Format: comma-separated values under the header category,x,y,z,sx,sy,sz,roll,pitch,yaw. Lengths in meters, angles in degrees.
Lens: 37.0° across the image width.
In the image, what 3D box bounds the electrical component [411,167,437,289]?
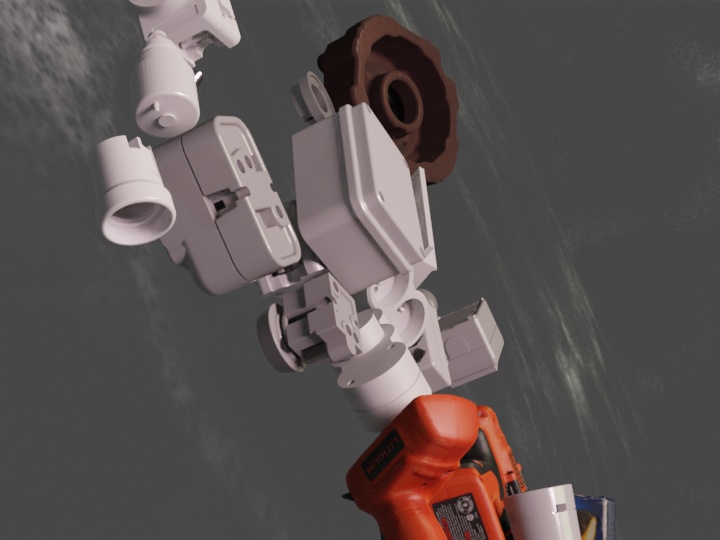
category,x,y,z,sx,sy,sz,roll,pitch,yaw
electrical component,0.027,-0.037,0.973,0.063,0.078,0.121,26,33,-21

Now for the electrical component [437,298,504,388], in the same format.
category,x,y,z,sx,sy,sz,roll,pitch,yaw
electrical component,0.107,0.073,1.089,0.061,0.062,0.096,65,16,-5

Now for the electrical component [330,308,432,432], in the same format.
category,x,y,z,sx,sy,sz,roll,pitch,yaw
electrical component,0.002,0.053,0.751,0.073,0.052,0.138,60,-1,-16

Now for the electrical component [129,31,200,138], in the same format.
category,x,y,z,sx,sy,sz,roll,pitch,yaw
electrical component,-0.123,-0.118,0.667,0.040,0.040,0.078,45,25,-51

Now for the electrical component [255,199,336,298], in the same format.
category,x,y,z,sx,sy,sz,roll,pitch,yaw
electrical component,-0.043,-0.015,0.758,0.055,0.050,0.089,69,16,9

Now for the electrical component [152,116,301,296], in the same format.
category,x,y,z,sx,sy,sz,roll,pitch,yaw
electrical component,-0.084,-0.036,0.638,0.095,0.059,0.054,66,16,0

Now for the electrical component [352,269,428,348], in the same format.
category,x,y,z,sx,sy,sz,roll,pitch,yaw
electrical component,0.000,0.000,0.864,0.074,0.052,0.138,23,-32,42

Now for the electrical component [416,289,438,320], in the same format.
category,x,y,z,sx,sy,sz,roll,pitch,yaw
electrical component,0.053,0.039,1.006,0.044,0.044,0.065,65,11,-3

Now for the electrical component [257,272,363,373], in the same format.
category,x,y,z,sx,sy,sz,roll,pitch,yaw
electrical component,-0.033,0.038,0.703,0.048,0.055,0.066,49,23,-46

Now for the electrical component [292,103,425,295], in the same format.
category,x,y,z,sx,sy,sz,roll,pitch,yaw
electrical component,-0.001,-0.051,0.739,0.078,0.057,0.113,51,22,-40

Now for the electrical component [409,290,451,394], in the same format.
category,x,y,z,sx,sy,sz,roll,pitch,yaw
electrical component,0.052,0.076,0.938,0.075,0.047,0.083,50,23,-44

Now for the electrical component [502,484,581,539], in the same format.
category,x,y,z,sx,sy,sz,roll,pitch,yaw
electrical component,0.144,0.196,0.841,0.055,0.055,0.047,26,50,-66

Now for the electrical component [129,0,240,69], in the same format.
category,x,y,z,sx,sy,sz,roll,pitch,yaw
electrical component,-0.127,-0.195,0.743,0.056,0.050,0.089,30,39,-64

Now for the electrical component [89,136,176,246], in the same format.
category,x,y,z,sx,sy,sz,roll,pitch,yaw
electrical component,-0.122,-0.042,0.568,0.040,0.040,0.046,40,24,-56

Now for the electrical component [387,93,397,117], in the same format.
category,x,y,z,sx,sy,sz,roll,pitch,yaw
electrical component,0.025,-0.170,1.157,0.048,0.062,0.048,48,-19,22
